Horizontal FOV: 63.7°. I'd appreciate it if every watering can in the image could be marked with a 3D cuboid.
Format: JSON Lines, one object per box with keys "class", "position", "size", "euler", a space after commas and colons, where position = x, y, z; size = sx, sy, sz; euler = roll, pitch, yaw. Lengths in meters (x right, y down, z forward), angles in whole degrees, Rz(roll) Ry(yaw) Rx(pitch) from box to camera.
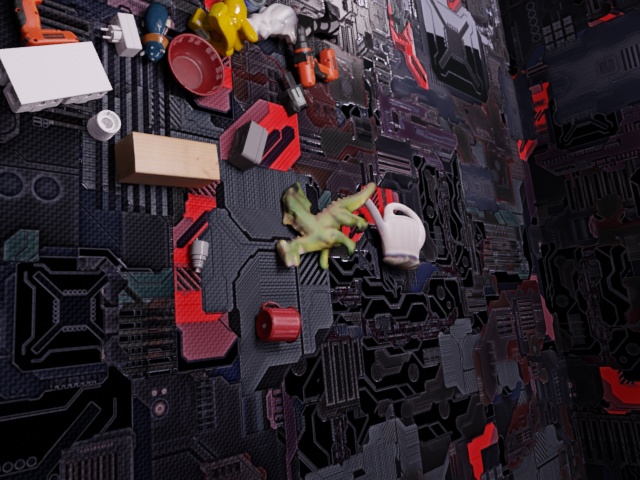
{"class": "watering can", "position": [0.238, -0.021, 1.690], "size": [0.345, 0.103, 0.228], "euler": [17, 66, -41]}

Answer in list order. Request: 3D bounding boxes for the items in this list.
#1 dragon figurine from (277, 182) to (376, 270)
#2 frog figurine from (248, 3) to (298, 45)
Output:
{"class": "dragon figurine", "position": [0.004, -0.074, 1.469], "size": [0.240, 0.121, 0.419], "euler": [39, 57, -20]}
{"class": "frog figurine", "position": [-0.149, -0.629, 1.483], "size": [0.159, 0.120, 0.140], "euler": [5, 42, -36]}
